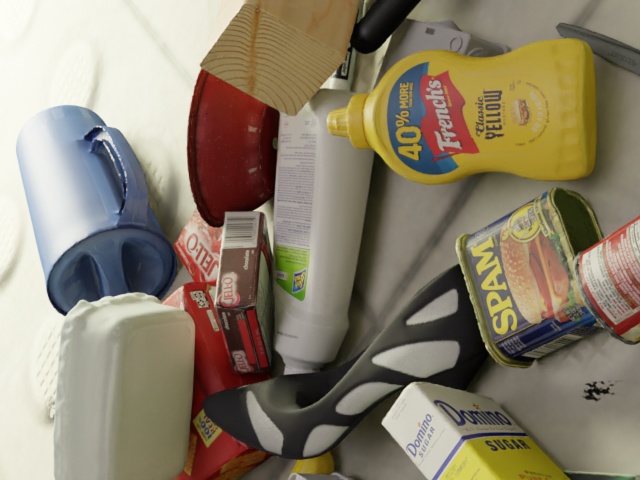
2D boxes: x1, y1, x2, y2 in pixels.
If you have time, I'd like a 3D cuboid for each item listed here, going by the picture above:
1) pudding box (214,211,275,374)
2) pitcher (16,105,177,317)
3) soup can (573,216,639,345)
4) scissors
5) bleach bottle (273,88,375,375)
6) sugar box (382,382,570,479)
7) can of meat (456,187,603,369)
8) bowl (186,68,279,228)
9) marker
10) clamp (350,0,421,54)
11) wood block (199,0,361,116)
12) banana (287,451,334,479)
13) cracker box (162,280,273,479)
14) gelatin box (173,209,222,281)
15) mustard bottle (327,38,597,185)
[{"bbox_3d":[-0.062,0.044,0.916,0.090,0.039,0.113,82,-171,-46],"label":"pudding box"},{"bbox_3d":[-0.245,-0.045,1.138,0.149,0.145,0.243,-30,50,0],"label":"pitcher"},{"bbox_3d":[0.216,0.011,0.650,0.102,0.068,0.068,-39,55,36],"label":"soup can"},{"bbox_3d":[0.224,-0.091,0.702,0.202,0.016,0.096,19,96,49],"label":"scissors"},{"bbox_3d":[-0.006,0.001,0.905,0.103,0.068,0.251,9,93,62],"label":"bleach bottle"},{"bbox_3d":[0.124,0.162,0.680,0.048,0.093,0.176,-57,43,16],"label":"sugar box"},{"bbox_3d":[0.151,0.025,0.729,0.084,0.057,0.102,-33,59,36],"label":"can of meat"},{"bbox_3d":[-0.064,-0.089,0.951,0.055,0.162,0.162,5,84,16],"label":"bowl"},{"bbox_3d":[0.026,-0.185,0.943,0.020,0.020,0.121,8,87,49],"label":"marker"},{"bbox_3d":[0.102,-0.237,0.827,0.210,0.036,0.164,-27,37,37],"label":"clamp"},{"bbox_3d":[-0.018,-0.218,0.870,0.091,0.090,0.206,-40,29,51],"label":"wood block"},{"bbox_3d":[-0.042,0.234,0.916,0.198,0.037,0.069,-49,30,27],"label":"banana"},{"bbox_3d":[-0.136,0.160,0.993,0.214,0.071,0.164,-40,63,35],"label":"cracker box"},{"bbox_3d":[-0.101,0.008,1.033,0.073,0.030,0.089,-57,45,24],"label":"gelatin box"},{"bbox_3d":[0.096,-0.088,0.759,0.192,0.058,0.096,0,98,24],"label":"mustard bottle"}]
